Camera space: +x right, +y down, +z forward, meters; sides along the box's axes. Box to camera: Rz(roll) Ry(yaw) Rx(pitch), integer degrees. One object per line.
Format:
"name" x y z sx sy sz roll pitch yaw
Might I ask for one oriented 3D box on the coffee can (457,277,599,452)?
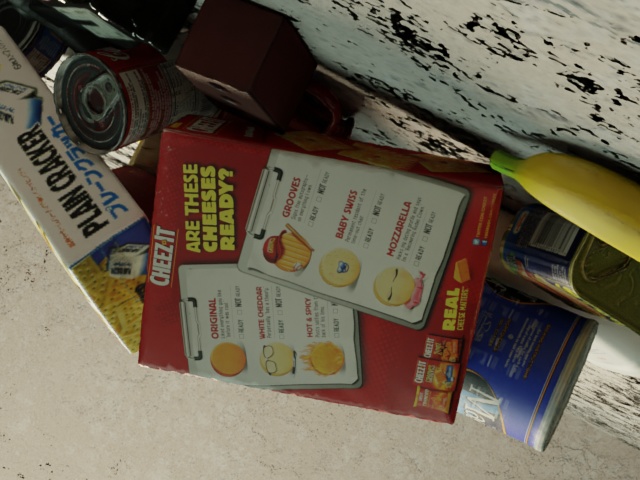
"coffee can" 0.119 0.080 0.787 0.140 0.103 0.102 23 174 18

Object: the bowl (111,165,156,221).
"bowl" -0.148 -0.022 0.964 0.162 0.055 0.162 26 172 3

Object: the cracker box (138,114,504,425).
"cracker box" -0.001 0.016 0.700 0.214 0.164 0.072 10 -163 5

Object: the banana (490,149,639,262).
"banana" 0.191 -0.004 0.598 0.197 0.037 0.069 29 -167 -8

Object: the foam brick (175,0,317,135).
"foam brick" -0.042 -0.106 0.644 0.053 0.051 0.078 25 174 19

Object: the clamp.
"clamp" -0.205 -0.179 0.775 0.171 0.039 0.120 43 178 -38

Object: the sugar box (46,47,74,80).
"sugar box" -0.208 -0.164 0.948 0.177 0.048 0.093 18 169 43

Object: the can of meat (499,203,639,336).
"can of meat" 0.183 0.018 0.720 0.102 0.057 0.084 29 177 -28

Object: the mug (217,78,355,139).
"mug" -0.029 -0.075 0.751 0.081 0.093 0.117 33 143 -10

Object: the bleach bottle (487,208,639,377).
"bleach bottle" 0.159 0.020 0.834 0.250 0.068 0.103 32 170 -21

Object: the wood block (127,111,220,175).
"wood block" -0.071 -0.060 1.025 0.206 0.091 0.090 28 175 -13

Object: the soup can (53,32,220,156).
"soup can" -0.121 -0.103 0.733 0.069 0.068 0.102 24 -149 30

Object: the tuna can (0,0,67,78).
"tuna can" -0.246 -0.168 0.861 0.086 0.086 0.033 24 172 31
